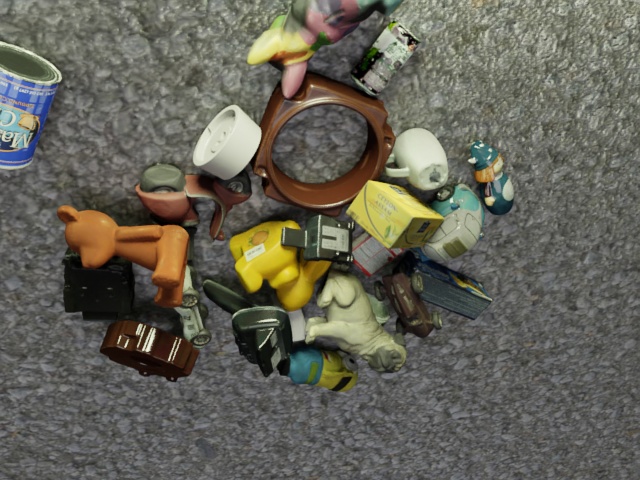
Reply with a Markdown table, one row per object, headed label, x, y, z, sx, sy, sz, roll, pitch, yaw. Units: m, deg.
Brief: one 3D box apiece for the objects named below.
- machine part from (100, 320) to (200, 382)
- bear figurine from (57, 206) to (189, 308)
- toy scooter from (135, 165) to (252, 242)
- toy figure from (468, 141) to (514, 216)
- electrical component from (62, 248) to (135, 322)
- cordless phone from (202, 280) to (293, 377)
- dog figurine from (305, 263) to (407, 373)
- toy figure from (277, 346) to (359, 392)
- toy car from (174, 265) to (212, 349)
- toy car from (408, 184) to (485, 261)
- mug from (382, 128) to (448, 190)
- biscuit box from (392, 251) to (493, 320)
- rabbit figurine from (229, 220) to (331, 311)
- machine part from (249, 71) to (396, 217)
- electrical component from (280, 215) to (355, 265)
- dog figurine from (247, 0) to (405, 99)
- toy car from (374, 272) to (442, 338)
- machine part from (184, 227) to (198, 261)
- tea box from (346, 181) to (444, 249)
| label | x | y | z | sx | sy | sz | roll | pitch | yaw |
| --- | --- | --- | --- | --- | --- | --- | --- | --- | --- |
| machine part | -0.317 | 0.207 | 0.994 | 0.179 | 0.056 | 0.179 | 11 | 150 | 6 |
| bear figurine | -0.306 | 0.021 | 0.830 | 0.196 | 0.132 | 0.120 | 7 | 149 | -13 |
| toy scooter | -0.205 | -0.053 | 0.884 | 0.184 | 0.075 | 0.135 | -2 | 127 | -14 |
| toy figure | 0.305 | -0.112 | 0.951 | 0.058 | 0.064 | 0.154 | -15 | 130 | 20 |
| electrical component | -0.387 | 0.083 | 0.947 | 0.115 | 0.058 | 0.134 | 3 | 122 | -10 |
| cordless phone | -0.144 | 0.155 | 0.997 | 0.089 | 0.184 | 0.146 | -47 | 151 | -30 |
| dog figurine | 0.083 | 0.141 | 0.983 | 0.191 | 0.121 | 0.172 | 18 | 105 | -5 |
| toy figure | -0.004 | 0.269 | 1.130 | 0.180 | 0.082 | 0.089 | 10 | 133 | -22 |
| toy car | -0.237 | 0.121 | 0.974 | 0.056 | 0.074 | 0.201 | -11 | 136 | -9 |
| toy car | 0.231 | -0.017 | 0.974 | 0.161 | 0.103 | 0.109 | -37 | 121 | 12 |
| mug | 0.159 | -0.127 | 0.883 | 0.110 | 0.107 | 0.080 | -8 | 123 | -8 |
| biscuit box | 0.244 | 0.092 | 1.072 | 0.202 | 0.059 | 0.062 | 23 | 117 | -24 |
| rabbit figurine | -0.060 | 0.048 | 0.960 | 0.162 | 0.122 | 0.173 | -32 | 122 | -8 |
| machine part | 0.003 | -0.146 | 0.854 | 0.201 | 0.087 | 0.201 | 16 | 117 | -20 |
| electrical component | -0.002 | -0.003 | 0.887 | 0.119 | 0.075 | 0.048 | 14 | 164 | -31 |
| dog figurine | 0.004 | -0.292 | 0.709 | 0.108 | 0.192 | 0.219 | 35 | 96 | -35 |
| toy car | 0.169 | 0.128 | 1.019 | 0.089 | 0.053 | 0.201 | -10 | 140 | 22 |
| machine part | -0.285 | 0.004 | 0.926 | 0.139 | 0.039 | 0.084 | 5 | 127 | -15 |
| tea box | 0.128 | -0.040 | 0.886 | 0.068 | 0.098 | 0.169 | -55 | 159 | 19 |
